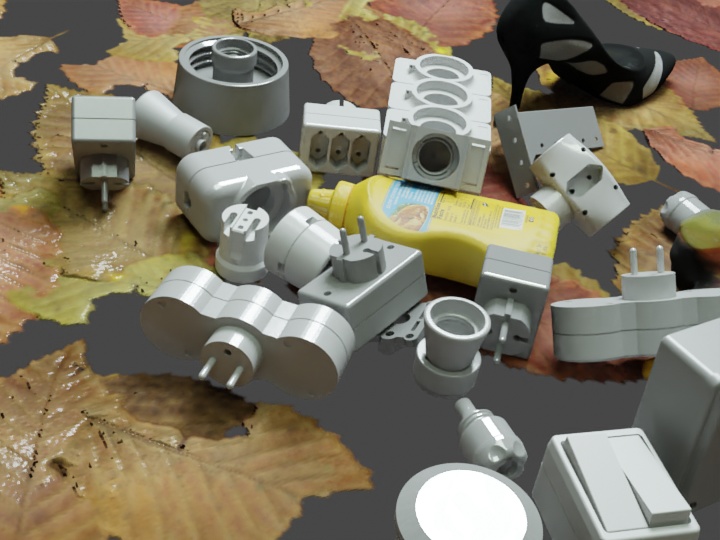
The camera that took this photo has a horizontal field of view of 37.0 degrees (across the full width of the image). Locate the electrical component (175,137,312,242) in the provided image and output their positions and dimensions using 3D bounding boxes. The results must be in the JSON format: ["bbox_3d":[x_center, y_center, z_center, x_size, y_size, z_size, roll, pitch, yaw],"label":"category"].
[{"bbox_3d":[-0.088,-0.060,0.837,0.095,0.053,0.059,-16,43,-29],"label":"electrical component"}]

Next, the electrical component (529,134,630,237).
[{"bbox_3d":[0.167,-0.058,0.886,0.079,0.043,0.077,-39,85,-4],"label":"electrical component"}]

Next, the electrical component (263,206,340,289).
[{"bbox_3d":[-0.035,-0.011,0.784,0.047,0.055,0.055,33,43,23],"label":"electrical component"}]

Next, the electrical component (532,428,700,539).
[{"bbox_3d":[0.145,0.133,0.625,0.062,0.061,0.096,-3,38,-15],"label":"electrical component"}]

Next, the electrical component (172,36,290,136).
[{"bbox_3d":[-0.115,-0.175,0.976,0.108,0.060,0.108,6,37,-4],"label":"electrical component"}]

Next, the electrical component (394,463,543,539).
[{"bbox_3d":[0.057,0.150,0.592,0.080,0.051,0.080,6,37,-4],"label":"electrical component"}]

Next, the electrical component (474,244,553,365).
[{"bbox_3d":[0.101,0.033,0.743,0.047,0.065,0.076,13,38,6],"label":"electrical component"}]

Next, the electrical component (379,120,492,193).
[{"bbox_3d":[0.058,-0.089,0.846,0.081,0.042,0.064,12,7,-1],"label":"electrical component"}]

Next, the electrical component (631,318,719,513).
[{"bbox_3d":[0.230,0.084,0.668,0.109,0.108,0.056,-14,40,-27],"label":"electrical component"}]

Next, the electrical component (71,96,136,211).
[{"bbox_3d":[-0.199,-0.085,0.838,0.047,0.083,0.075,0,76,-12],"label":"electrical component"}]

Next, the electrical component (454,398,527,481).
[{"bbox_3d":[0.077,0.104,0.671,0.035,0.035,0.061,-8,38,-21],"label":"electrical component"}]

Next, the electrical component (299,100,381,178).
[{"bbox_3d":[-0.018,-0.123,0.939,0.066,0.047,0.076,5,37,-5],"label":"electrical component"}]

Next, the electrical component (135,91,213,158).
[{"bbox_3d":[-0.158,-0.119,0.911,0.065,0.044,0.044,30,42,19],"label":"electrical component"}]

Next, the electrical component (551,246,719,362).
[{"bbox_3d":[0.202,0.020,0.751,0.138,0.073,0.052,-5,4,-2],"label":"electrical component"}]

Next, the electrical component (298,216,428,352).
[{"bbox_3d":[0.000,0.000,0.745,0.047,0.075,0.083,17,39,38],"label":"electrical component"}]

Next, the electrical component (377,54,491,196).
[{"bbox_3d":[0.068,-0.130,0.953,0.089,0.061,0.150,9,37,0],"label":"electrical component"}]

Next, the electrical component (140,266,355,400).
[{"bbox_3d":[-0.079,0.050,0.695,0.138,0.052,0.073,17,38,10],"label":"electrical component"}]

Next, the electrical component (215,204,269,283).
[{"bbox_3d":[-0.085,-0.020,0.790,0.040,0.046,0.040,6,37,-4],"label":"electrical component"}]

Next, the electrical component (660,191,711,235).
[{"bbox_3d":[0.282,-0.037,0.899,0.035,0.035,0.061,-15,45,-28],"label":"electrical component"}]

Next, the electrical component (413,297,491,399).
[{"bbox_3d":[0.060,0.052,0.718,0.045,0.055,0.045,6,37,-4],"label":"electrical component"}]
